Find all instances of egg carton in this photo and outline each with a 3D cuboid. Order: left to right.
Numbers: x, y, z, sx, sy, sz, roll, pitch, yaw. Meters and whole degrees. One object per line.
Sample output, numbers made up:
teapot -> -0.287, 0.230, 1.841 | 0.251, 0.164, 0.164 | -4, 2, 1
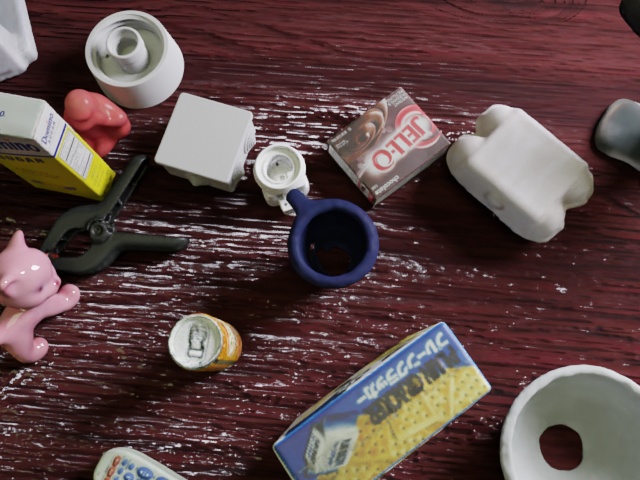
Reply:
egg carton -> 0.218, -0.074, 0.633 | 0.150, 0.069, 0.107 | 42, 82, 10

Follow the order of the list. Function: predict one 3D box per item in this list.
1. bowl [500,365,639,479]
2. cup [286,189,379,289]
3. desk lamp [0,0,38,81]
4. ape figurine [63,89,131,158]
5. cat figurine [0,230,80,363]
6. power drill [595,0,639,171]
bowl -> 0.253, 0.209, 0.568 | 0.167, 0.075, 0.167 | 0, 78, 2
cup -> 0.006, 0.002, 0.610 | 0.092, 0.095, 0.117 | -39, 79, -6
desk lamp -> -0.410, -0.250, 0.616 | 0.118, 0.213, 0.203 | -18, 78, -2
ape figurine -> -0.261, -0.139, 0.650 | 0.078, 0.092, 0.076 | -4, 78, 1
cat figurine -> -0.314, 0.061, 0.595 | 0.067, 0.118, 0.128 | 25, 80, 7
power drill -> 0.367, -0.142, 0.572 | 0.229, 0.208, 0.076 | 28, 80, 8
